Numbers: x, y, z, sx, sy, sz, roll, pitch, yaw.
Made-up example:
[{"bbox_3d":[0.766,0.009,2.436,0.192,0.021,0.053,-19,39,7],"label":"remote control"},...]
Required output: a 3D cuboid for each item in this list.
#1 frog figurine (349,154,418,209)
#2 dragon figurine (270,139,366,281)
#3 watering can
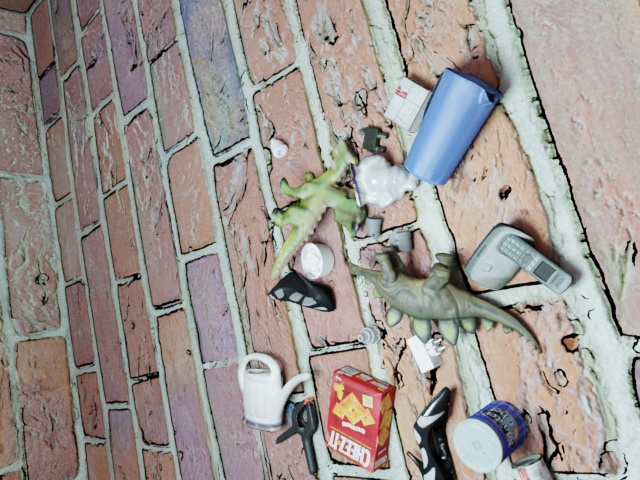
[{"bbox_3d":[0.162,-0.150,1.283,0.159,0.121,0.139,-10,73,5],"label":"frog figurine"},{"bbox_3d":[0.004,-0.070,1.381,0.243,0.121,0.411,10,86,34],"label":"dragon figurine"},{"bbox_3d":[-0.144,0.458,1.524,0.347,0.104,0.225,-1,89,48],"label":"watering can"}]
